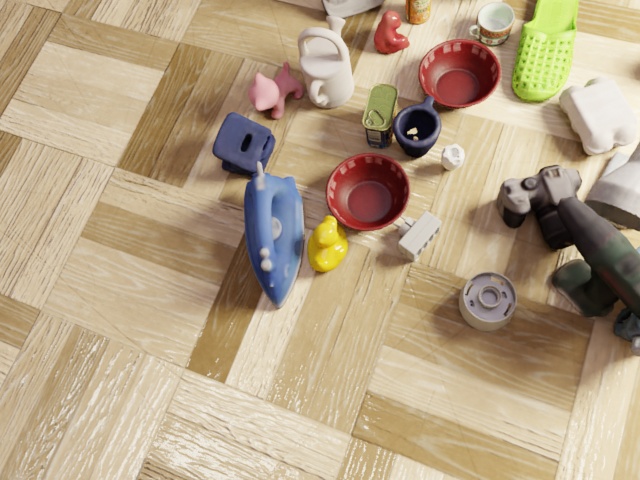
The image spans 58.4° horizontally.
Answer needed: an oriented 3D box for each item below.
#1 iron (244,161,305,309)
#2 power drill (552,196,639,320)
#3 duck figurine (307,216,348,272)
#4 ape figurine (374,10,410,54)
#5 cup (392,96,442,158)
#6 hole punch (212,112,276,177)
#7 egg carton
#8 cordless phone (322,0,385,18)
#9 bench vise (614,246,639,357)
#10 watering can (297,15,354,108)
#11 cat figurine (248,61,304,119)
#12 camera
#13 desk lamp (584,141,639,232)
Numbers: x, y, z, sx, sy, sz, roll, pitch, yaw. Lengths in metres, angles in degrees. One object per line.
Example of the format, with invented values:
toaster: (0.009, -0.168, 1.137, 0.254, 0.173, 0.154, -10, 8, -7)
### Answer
iron: (-0.094, -0.013, 1.062, 0.118, 0.141, 0.258, -7, 70, 6)
power drill: (0.450, 0.049, 0.926, 0.075, 0.208, 0.229, -39, 70, -6)
duck figurine: (0.010, 0.004, 1.071, 0.077, 0.086, 0.104, 14, 74, 13)
ape figurine: (0.149, -0.442, 1.200, 0.076, 0.092, 0.078, -12, 70, 4)
cup: (0.192, -0.213, 1.114, 0.091, 0.095, 0.118, 21, 76, 15)
hole punch: (-0.151, -0.193, 1.159, 0.101, 0.091, 0.109, 16, 74, 13)
egg carton: (0.528, -0.236, 1.087, 0.107, 0.069, 0.150, -20, 70, 1)
cordless phone: (0.064, -0.568, 1.206, 0.147, 0.185, 0.094, -20, 69, 1)
bench vise: (0.554, 0.082, 0.894, 0.121, 0.220, 0.207, 7, 72, 11)
watering can: (0.009, -0.362, 1.139, 0.101, 0.194, 0.173, -8, 70, 6)
cat figurine: (-0.099, -0.311, 1.177, 0.067, 0.118, 0.128, 35, 79, 18)
camera: (0.407, -0.055, 1.026, 0.143, 0.101, 0.137, -13, 70, 4)
desk lamp: (0.526, -0.095, 0.962, 0.117, 0.214, 0.203, 29, 77, 17)
